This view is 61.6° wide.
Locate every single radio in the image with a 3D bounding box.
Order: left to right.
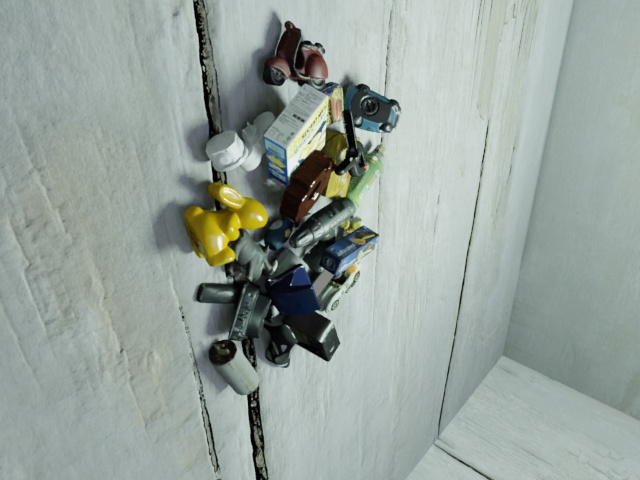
[{"bbox_3d":[-0.020,0.263,1.520,0.073,0.131,0.229,-57,160,-18],"label":"radio"}]

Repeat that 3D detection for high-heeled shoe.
[{"bbox_3d":[-0.087,0.307,1.485,0.086,0.145,0.248,-48,140,-23],"label":"high-heeled shoe"}]

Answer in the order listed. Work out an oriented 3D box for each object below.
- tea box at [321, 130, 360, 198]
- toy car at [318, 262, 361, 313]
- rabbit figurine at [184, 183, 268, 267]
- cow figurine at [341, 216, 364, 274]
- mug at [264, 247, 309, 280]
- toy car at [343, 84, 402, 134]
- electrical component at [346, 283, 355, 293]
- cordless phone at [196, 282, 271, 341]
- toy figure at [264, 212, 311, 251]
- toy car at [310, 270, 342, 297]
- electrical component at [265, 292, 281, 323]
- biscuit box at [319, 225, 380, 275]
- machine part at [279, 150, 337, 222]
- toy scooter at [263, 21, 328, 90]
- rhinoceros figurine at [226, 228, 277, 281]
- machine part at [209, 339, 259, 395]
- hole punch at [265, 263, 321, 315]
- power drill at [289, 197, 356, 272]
[{"bbox_3d":[0.037,-0.201,1.424,0.098,0.068,0.169,-1,111,-54],"label":"tea box"},{"bbox_3d":[0.051,0.135,1.633,0.202,0.074,0.056,-50,146,-23],"label":"toy car"},{"bbox_3d":[-0.200,-0.046,1.158,0.173,0.122,0.162,-23,106,-21],"label":"rabbit figurine"},{"bbox_3d":[0.099,0.014,1.619,0.098,0.068,0.167,-27,123,-71],"label":"cow figurine"},{"bbox_3d":[-0.091,0.088,1.422,0.107,0.081,0.109,-46,148,-7],"label":"mug"},{"bbox_3d":[0.129,-0.340,1.431,0.103,0.162,0.109,-172,-81,-80],"label":"toy car"},{"bbox_3d":[0.101,0.123,1.739,0.094,0.021,0.063,-57,145,-15],"label":"electrical component"},{"bbox_3d":[-0.224,0.172,1.302,0.184,0.089,0.146,11,102,-43],"label":"cordless phone"},{"bbox_3d":[-0.082,-0.040,1.361,0.154,0.064,0.057,-53,155,-26],"label":"toy figure"},{"bbox_3d":[-0.005,0.118,1.564,0.202,0.053,0.089,-52,129,-30],"label":"toy car"},{"bbox_3d":[-0.110,0.162,1.457,0.119,0.048,0.074,-36,136,-37],"label":"electrical component"},{"bbox_3d":[0.082,0.026,1.463,0.202,0.063,0.059,-31,147,-47],"label":"biscuit box"},{"bbox_3d":[-0.029,-0.126,1.294,0.179,0.056,0.179,-54,173,-10],"label":"machine part"},{"bbox_3d":[-0.047,-0.407,1.192,0.184,0.075,0.135,-11,116,-45],"label":"toy scooter"},{"bbox_3d":[-0.173,0.037,1.287,0.112,0.073,0.190,-64,145,-23],"label":"rhinoceros figurine"},{"bbox_3d":[-0.220,0.329,1.383,0.079,0.079,0.242,-50,142,-23],"label":"machine part"},{"bbox_3d":[-0.065,0.139,1.361,0.116,0.092,0.142,-29,143,-7],"label":"hole punch"},{"bbox_3d":[-0.003,-0.004,1.432,0.232,0.086,0.207,-41,151,-28],"label":"power drill"}]
